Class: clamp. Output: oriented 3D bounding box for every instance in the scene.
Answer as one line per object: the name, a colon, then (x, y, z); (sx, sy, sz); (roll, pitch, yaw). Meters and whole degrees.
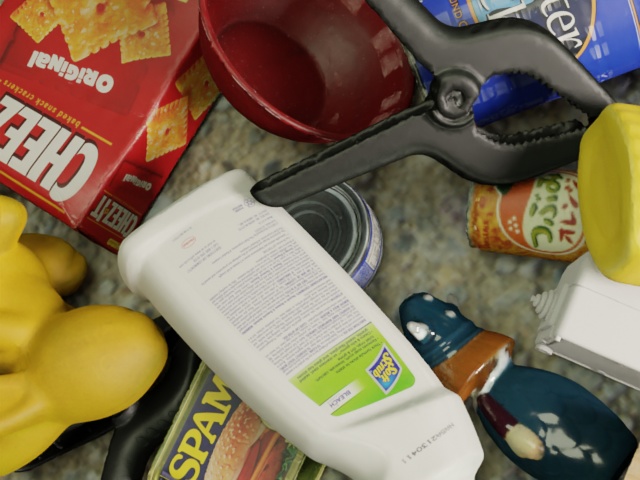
clamp: (0.069, -0.091, 0.591); (0.210, 0.036, 0.164); (4, 110, -1)
clamp: (-0.132, 0.110, 0.688); (0.120, 0.039, 0.171); (24, 74, 31)

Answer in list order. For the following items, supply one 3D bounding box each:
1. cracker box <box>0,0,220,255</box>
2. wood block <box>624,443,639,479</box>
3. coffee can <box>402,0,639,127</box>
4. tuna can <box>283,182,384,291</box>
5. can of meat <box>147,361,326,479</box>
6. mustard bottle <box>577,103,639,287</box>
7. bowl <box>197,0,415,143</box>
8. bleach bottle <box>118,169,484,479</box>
cracker box: (-0.158, -0.123, 0.755); (0.164, 0.072, 0.213); (29, 84, 25)
wood block: (0.244, 0.172, 0.517); (0.206, 0.090, 0.090); (22, 80, 23)
coffee can: (0.123, -0.131, 0.648); (0.140, 0.102, 0.103); (-20, 68, 11)
tuna can: (-0.004, 0.001, 0.685); (0.086, 0.033, 0.086); (-6, 71, 16)
can of meat: (-0.042, 0.125, 0.645); (0.084, 0.057, 0.102); (23, 81, 20)
mustard bottle: (0.236, -0.013, 0.567); (0.191, 0.058, 0.096); (8, 57, -13)
bowl: (-0.019, -0.121, 0.689); (0.055, 0.161, 0.162); (-39, 58, 47)
bleach bottle: (-0.004, 0.073, 0.595); (0.102, 0.068, 0.251); (-35, 63, -15)
